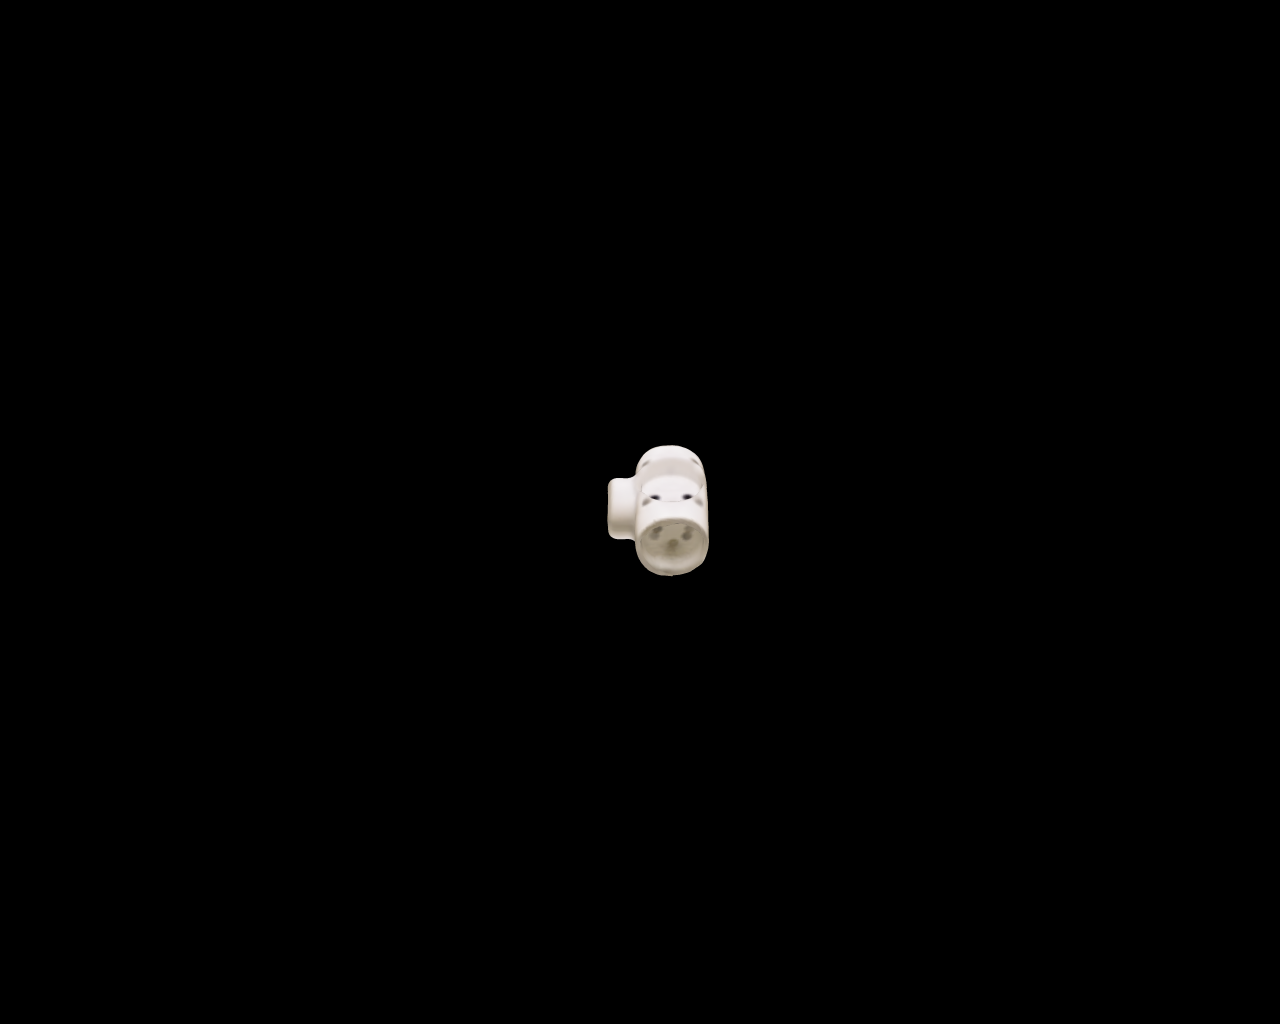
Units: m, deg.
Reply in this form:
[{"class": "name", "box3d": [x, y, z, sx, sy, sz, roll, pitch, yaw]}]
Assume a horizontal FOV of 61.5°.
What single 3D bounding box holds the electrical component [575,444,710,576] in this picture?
[{"class": "electrical component", "box3d": [0.001, -0.003, 0.650, 0.079, 0.044, 0.077, 0, 37, 0]}]
